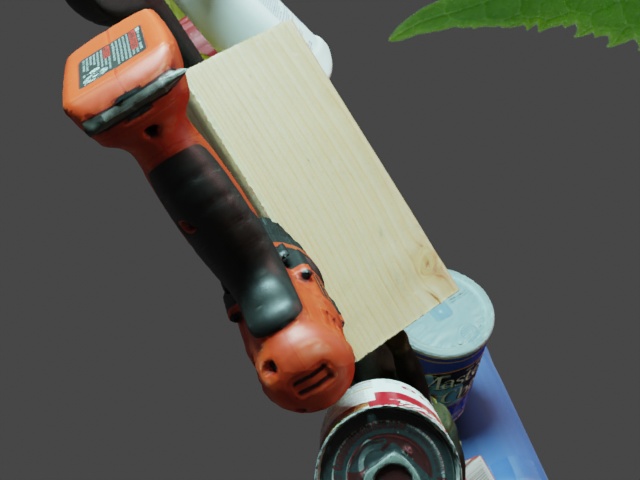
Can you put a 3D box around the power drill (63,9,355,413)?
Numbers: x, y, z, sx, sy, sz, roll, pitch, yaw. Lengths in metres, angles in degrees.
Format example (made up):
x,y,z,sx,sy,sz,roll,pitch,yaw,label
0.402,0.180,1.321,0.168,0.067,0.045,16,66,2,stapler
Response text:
x,y,z,sx,sy,sz,roll,pitch,yaw,label
-0.053,-0.021,0.537,0.187,0.057,0.184,56,0,-25,power drill

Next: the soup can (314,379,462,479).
x,y,z,sx,sy,sz,roll,pitch,yaw,label
0.033,0.109,0.538,0.068,0.068,0.102,58,1,1,soup can

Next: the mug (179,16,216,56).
x,y,z,sx,sy,sz,roll,pitch,yaw,label
-0.111,-0.179,1.027,0.093,0.081,0.117,57,3,-21,mug

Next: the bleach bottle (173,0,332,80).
x,y,z,sx,sy,sz,roll,pitch,yaw,label
-0.095,-0.209,0.826,0.250,0.068,0.102,45,15,-22,bleach bottle

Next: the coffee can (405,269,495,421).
x,y,z,sx,sy,sz,roll,pitch,yaw,label
0.108,0.110,1.054,0.140,0.102,0.103,97,-30,-50,coffee can

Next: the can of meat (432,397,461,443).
x,y,z,sx,sy,sz,roll,pitch,yaw,label
0.073,0.152,0.959,0.084,0.057,0.102,55,4,-29,can of meat

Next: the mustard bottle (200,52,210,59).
x,y,z,sx,sy,sz,roll,pitch,yaw,label
-0.057,-0.051,0.804,0.192,0.058,0.096,60,-1,33,mustard bottle

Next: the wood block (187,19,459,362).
x,y,z,sx,sy,sz,roll,pitch,yaw,label
-0.013,-0.025,0.702,0.206,0.090,0.090,58,-25,0,wood block

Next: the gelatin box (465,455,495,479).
x,y,z,sx,sy,sz,roll,pitch,yaw,label
0.107,0.209,0.776,0.030,0.073,0.089,-28,86,-43,gelatin box

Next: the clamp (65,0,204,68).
x,y,z,sx,sy,sz,roll,pitch,yaw,label
-0.119,-0.184,0.705,0.171,0.039,0.120,25,66,-59,clamp

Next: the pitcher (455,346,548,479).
x,y,z,sx,sy,sz,roll,pitch,yaw,label
0.151,0.214,1.145,0.243,0.149,0.145,-112,-173,-56,pitcher
